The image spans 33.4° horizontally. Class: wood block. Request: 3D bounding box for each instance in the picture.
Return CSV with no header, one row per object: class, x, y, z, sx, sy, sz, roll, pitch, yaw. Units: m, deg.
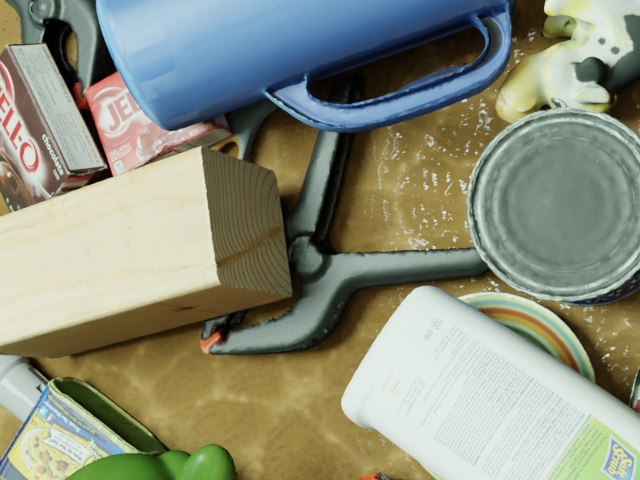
wood block,-0.133,0.015,0.718,0.206,0.090,0.090,-16,75,27

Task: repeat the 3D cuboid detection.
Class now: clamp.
clamp,-0.005,0.001,0.722,0.210,0.036,0.164,-35,72,17
clamp,-0.192,-0.182,0.797,0.120,0.039,0.171,-35,80,30

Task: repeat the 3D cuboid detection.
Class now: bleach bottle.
bleach bottle,0.132,0.127,0.592,0.251,0.068,0.102,35,96,35

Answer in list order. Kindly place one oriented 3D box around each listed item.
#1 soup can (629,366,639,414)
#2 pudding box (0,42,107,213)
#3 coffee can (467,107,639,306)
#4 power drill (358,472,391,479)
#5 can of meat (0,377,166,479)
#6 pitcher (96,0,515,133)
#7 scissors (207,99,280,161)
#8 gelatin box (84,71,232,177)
soup can,0.229,0.117,0.617,0.102,0.068,0.068,14,90,20
pudding box,-0.209,-0.074,0.779,0.090,0.039,0.113,-42,73,43
coffee can,0.148,-0.014,0.616,0.103,0.140,0.103,-1,85,19
power drill,-0.009,0.215,0.627,0.184,0.187,0.057,-42,85,10
can of meat,-0.171,0.158,0.758,0.102,0.057,0.084,33,95,17
pitcher,-0.006,-0.149,0.664,0.243,0.145,0.149,-22,37,7
scissors,-0.050,-0.110,0.758,0.096,0.016,0.202,42,99,17
gelatin box,-0.116,-0.091,0.754,0.089,0.030,0.073,-24,77,17
